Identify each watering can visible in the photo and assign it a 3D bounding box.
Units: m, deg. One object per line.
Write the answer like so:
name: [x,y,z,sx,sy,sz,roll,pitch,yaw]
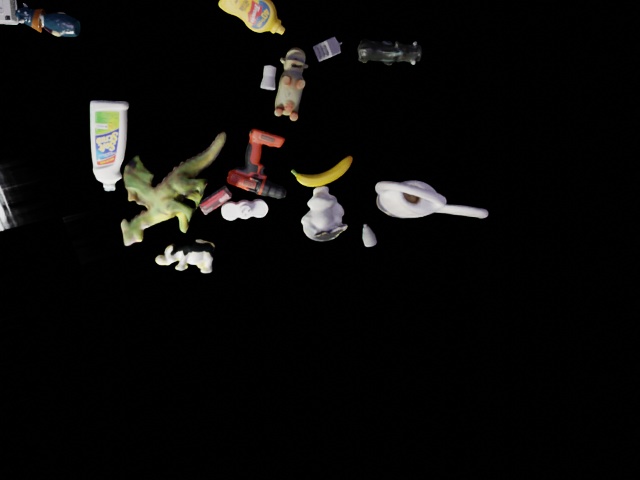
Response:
watering can: [0.320,-0.113,1.589,0.347,0.223,0.105,16,83,-15]

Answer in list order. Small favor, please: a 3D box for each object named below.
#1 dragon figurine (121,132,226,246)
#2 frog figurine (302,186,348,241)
dragon figurine: [-0.452,-0.165,1.494,0.242,0.122,0.411,23,89,-7]
frog figurine: [0.005,-0.081,1.610,0.137,0.121,0.162,-22,70,3]
